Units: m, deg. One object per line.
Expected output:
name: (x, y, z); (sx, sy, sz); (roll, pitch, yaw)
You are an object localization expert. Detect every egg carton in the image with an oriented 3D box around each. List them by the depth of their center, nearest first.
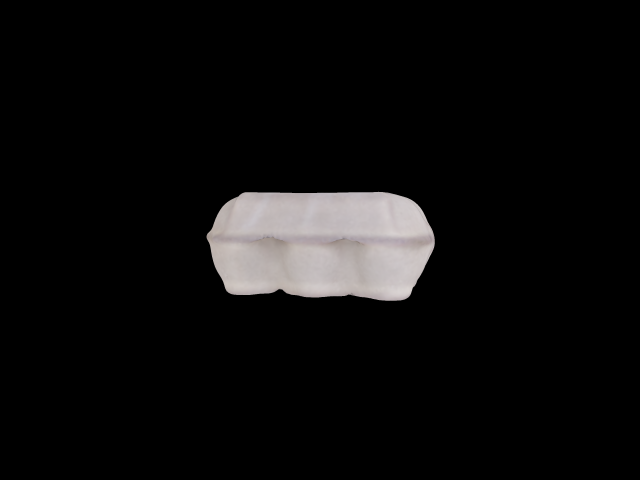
egg carton: (0.004, 0.001, 0.400); (0.150, 0.069, 0.107); (1, 4, 11)
